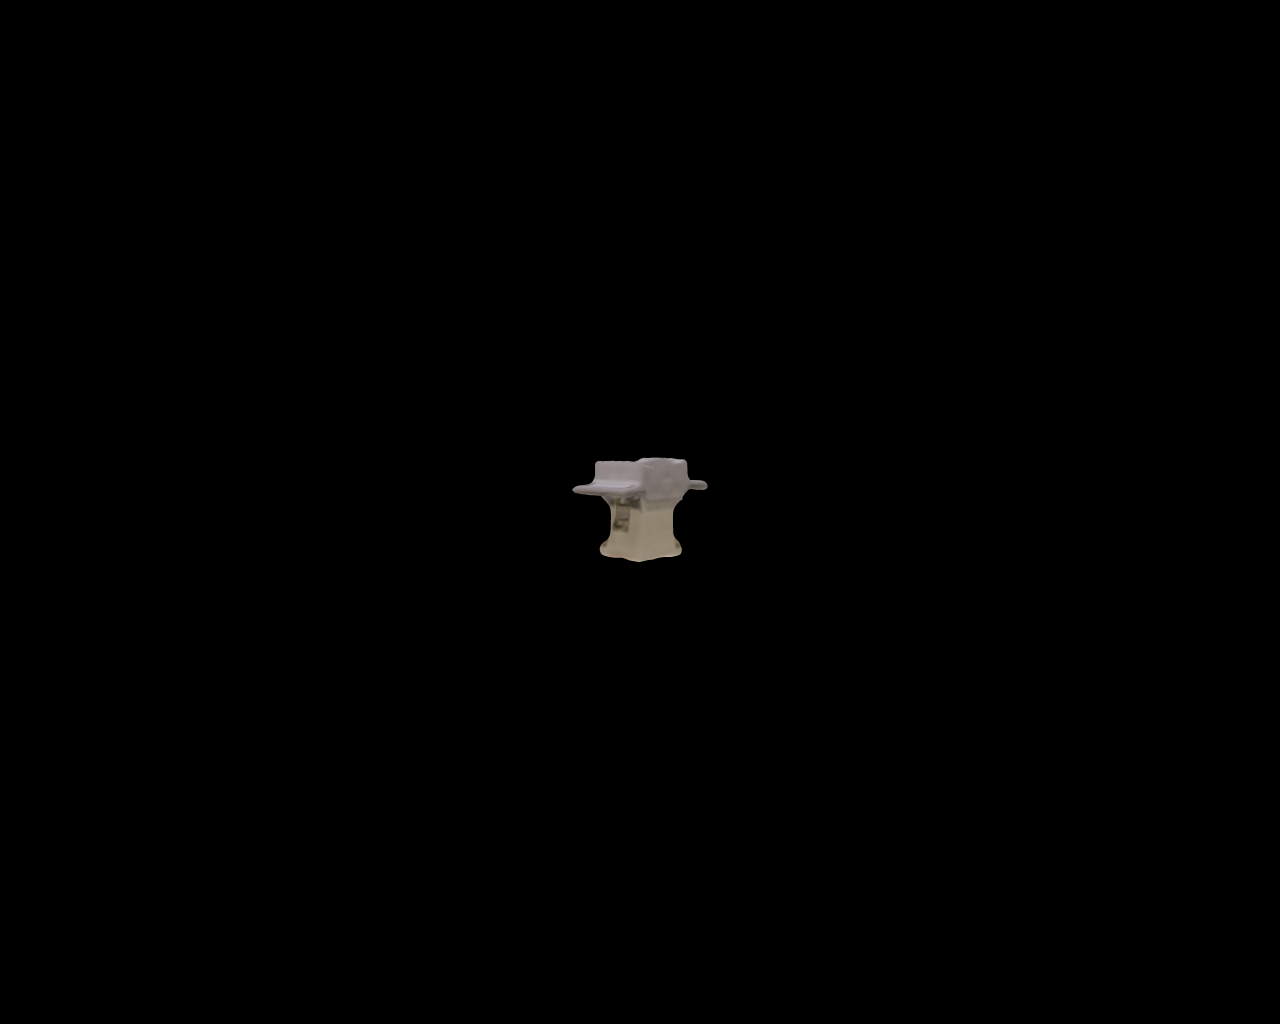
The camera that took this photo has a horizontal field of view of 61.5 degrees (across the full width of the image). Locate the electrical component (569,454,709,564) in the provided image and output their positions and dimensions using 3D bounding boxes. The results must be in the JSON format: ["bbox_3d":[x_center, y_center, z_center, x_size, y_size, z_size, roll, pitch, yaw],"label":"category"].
[{"bbox_3d":[0.001,-0.003,0.650,0.042,0.063,0.081,6,9,43],"label":"electrical component"}]
